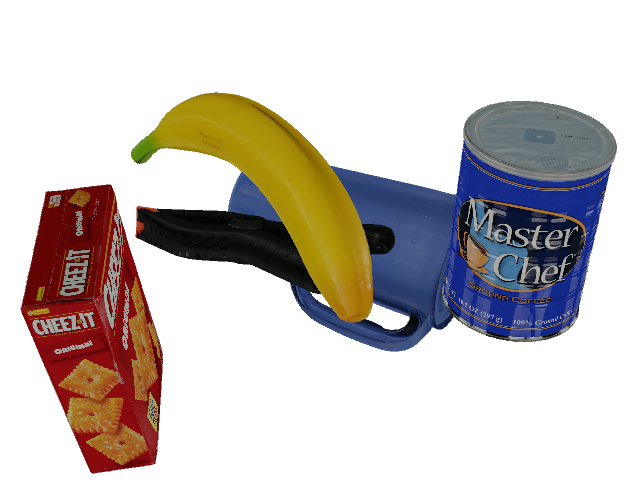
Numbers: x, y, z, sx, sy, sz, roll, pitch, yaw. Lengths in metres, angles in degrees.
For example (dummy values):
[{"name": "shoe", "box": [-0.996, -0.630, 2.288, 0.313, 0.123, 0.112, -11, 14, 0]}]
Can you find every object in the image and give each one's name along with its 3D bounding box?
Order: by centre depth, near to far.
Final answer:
[{"name": "banana", "box": [-0.030, -0.033, 0.584, 0.037, 0.070, 0.198, -3, 30, -46]}, {"name": "coffee can", "box": [0.145, -0.014, 0.759, 0.103, 0.140, 0.103, 2, 34, -2]}, {"name": "clamp", "box": [-0.056, 0.002, 0.847, 0.210, 0.036, 0.164, 7, 12, 12]}, {"name": "cracker box", "box": [-0.201, 0.081, 0.981, 0.072, 0.214, 0.164, -8, 39, 1]}, {"name": "pitcher", "box": [0.029, 0.001, 1.065, 0.243, 0.145, 0.149, 17, 23, 21]}]
